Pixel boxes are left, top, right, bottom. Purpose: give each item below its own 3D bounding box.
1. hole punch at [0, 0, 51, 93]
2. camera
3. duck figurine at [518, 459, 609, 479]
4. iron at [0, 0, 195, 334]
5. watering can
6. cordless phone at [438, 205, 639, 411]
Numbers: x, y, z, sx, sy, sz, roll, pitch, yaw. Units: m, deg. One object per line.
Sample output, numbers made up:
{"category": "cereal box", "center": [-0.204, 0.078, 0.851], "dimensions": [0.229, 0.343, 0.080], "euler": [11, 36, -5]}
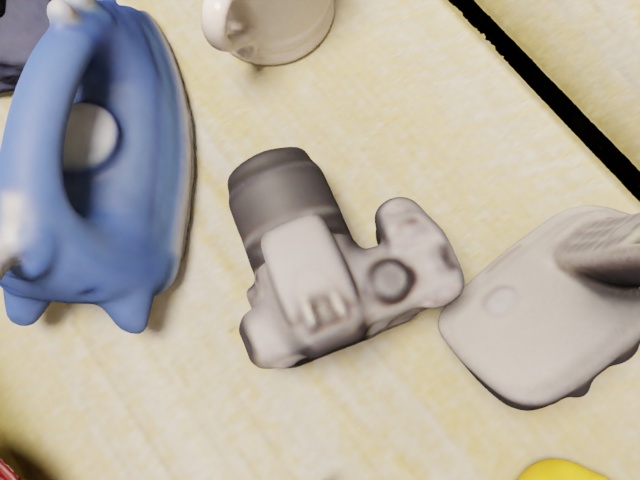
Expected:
{"category": "hole punch", "center": [-0.241, -0.176, 0.431], "dimensions": [0.101, 0.091, 0.108], "euler": [-6, 77, 2]}
{"category": "camera", "center": [0.003, 0.001, 0.372], "dimensions": [0.143, 0.101, 0.137], "euler": [-23, 77, -2]}
{"category": "duck figurine", "center": [0.163, 0.179, 0.331], "dimensions": [0.077, 0.086, 0.104], "euler": [-41, 78, -6]}
{"category": "iron", "center": [-0.156, -0.073, 0.377], "dimensions": [0.118, 0.141, 0.258], "euler": [3, 77, 4]}
{"category": "watering can", "center": [-0.045, -0.216, 0.376], "dimensions": [0.101, 0.194, 0.173], "euler": [-6, 77, 2]}
{"category": "cordless phone", "center": [0.149, 0.029, 0.315], "dimensions": [0.147, 0.185, 0.094], "euler": [-40, 78, -6]}
